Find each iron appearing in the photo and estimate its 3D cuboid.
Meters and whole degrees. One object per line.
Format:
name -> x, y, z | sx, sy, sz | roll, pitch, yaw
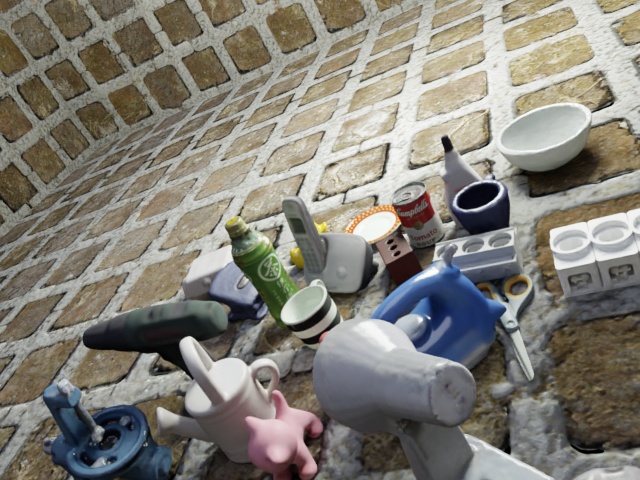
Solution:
iron -> 0.115, 0.125, 0.760 | 0.258, 0.142, 0.118 | -37, 29, -13

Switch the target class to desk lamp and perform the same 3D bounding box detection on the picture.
desk lamp -> 0.110, 0.186, 0.589 | 0.118, 0.214, 0.202 | -44, 31, -24

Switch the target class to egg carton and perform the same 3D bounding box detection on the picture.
egg carton -> -0.225, 0.075, 1.236 | 0.150, 0.069, 0.107 | -22, 29, 15

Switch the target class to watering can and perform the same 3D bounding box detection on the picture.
watering can -> -0.143, 0.218, 0.795 | 0.173, 0.194, 0.100 | -44, 31, -24

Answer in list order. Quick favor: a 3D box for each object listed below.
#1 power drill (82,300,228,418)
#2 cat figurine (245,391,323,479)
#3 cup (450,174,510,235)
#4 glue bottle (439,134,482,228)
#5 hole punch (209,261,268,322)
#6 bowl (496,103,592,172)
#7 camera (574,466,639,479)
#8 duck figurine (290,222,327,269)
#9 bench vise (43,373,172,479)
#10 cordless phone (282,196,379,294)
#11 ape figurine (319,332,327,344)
power drill -> -0.232, 0.186, 0.915 | 0.229, 0.209, 0.075 | -22, 29, 15
cat figurine -> -0.053, 0.253, 0.736 | 0.067, 0.118, 0.128 | -21, 30, 17
cup -> 0.274, -0.044, 0.933 | 0.091, 0.095, 0.118 | -6, 37, 38
glue bottle -> 0.239, -0.105, 0.980 | 0.078, 0.173, 0.037 | -26, 29, 7
hole punch -> -0.143, 0.093, 1.107 | 0.100, 0.091, 0.109 | -9, 35, 34
bowl -> 0.410, -0.174, 1.037 | 0.167, 0.075, 0.167 | -23, 29, 14
camera -> 0.220, 0.268, 0.473 | 0.136, 0.101, 0.143 | -19, 30, 20
duck figurine -> -0.019, 0.002, 1.143 | 0.104, 0.086, 0.077 | -25, 29, 10
bench vise -> -0.353, 0.295, 0.841 | 0.207, 0.220, 0.121 | -23, 29, 12
cordless phone -> 0.009, 0.004, 1.009 | 0.147, 0.185, 0.094 | -1, 40, 42
ape figurine -> 0.030, 0.169, 0.821 | 0.076, 0.092, 0.077 | -27, 28, 7
